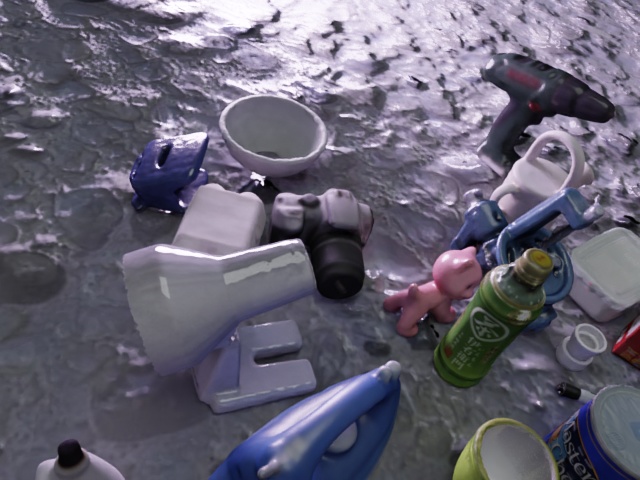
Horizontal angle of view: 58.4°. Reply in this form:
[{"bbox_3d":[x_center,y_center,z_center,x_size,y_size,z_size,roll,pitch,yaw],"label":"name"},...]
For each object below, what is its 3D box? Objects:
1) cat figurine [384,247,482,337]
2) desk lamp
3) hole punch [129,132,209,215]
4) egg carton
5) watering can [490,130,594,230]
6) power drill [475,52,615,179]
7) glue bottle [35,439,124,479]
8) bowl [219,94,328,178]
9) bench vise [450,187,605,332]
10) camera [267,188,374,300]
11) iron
[{"bbox_3d":[0.159,0.058,0.753,0.128,0.118,0.067,-16,55,-28],"label":"cat figurine"},{"bbox_3d":[-0.093,0.084,0.591,0.204,0.213,0.117,-7,52,-22],"label":"desk lamp"},{"bbox_3d":[-0.210,-0.099,0.803,0.101,0.091,0.108,11,47,-7],"label":"hole punch"},{"bbox_3d":[-0.132,-0.008,0.760,0.107,0.069,0.150,14,47,-4],"label":"egg carton"},{"bbox_3d":[0.342,-0.085,0.883,0.173,0.194,0.100,-31,63,-35],"label":"watering can"},{"bbox_3d":[0.363,-0.208,0.989,0.076,0.208,0.229,-25,60,-33],"label":"power drill"},{"bbox_3d":[-0.203,0.205,0.478,0.078,0.173,0.037,-1,49,-16],"label":"glue bottle"},{"bbox_3d":[-0.075,-0.151,0.900,0.167,0.075,0.167,8,48,-9],"label":"bowl"},{"bbox_3d":[0.267,-0.005,0.771,0.207,0.220,0.122,41,51,20],"label":"bench vise"},{"bbox_3d":[0.007,0.003,0.770,0.143,0.101,0.136,4,48,-12],"label":"camera"},{"bbox_3d":[0.017,0.188,0.580,0.118,0.141,0.259,42,51,21],"label":"iron"}]
